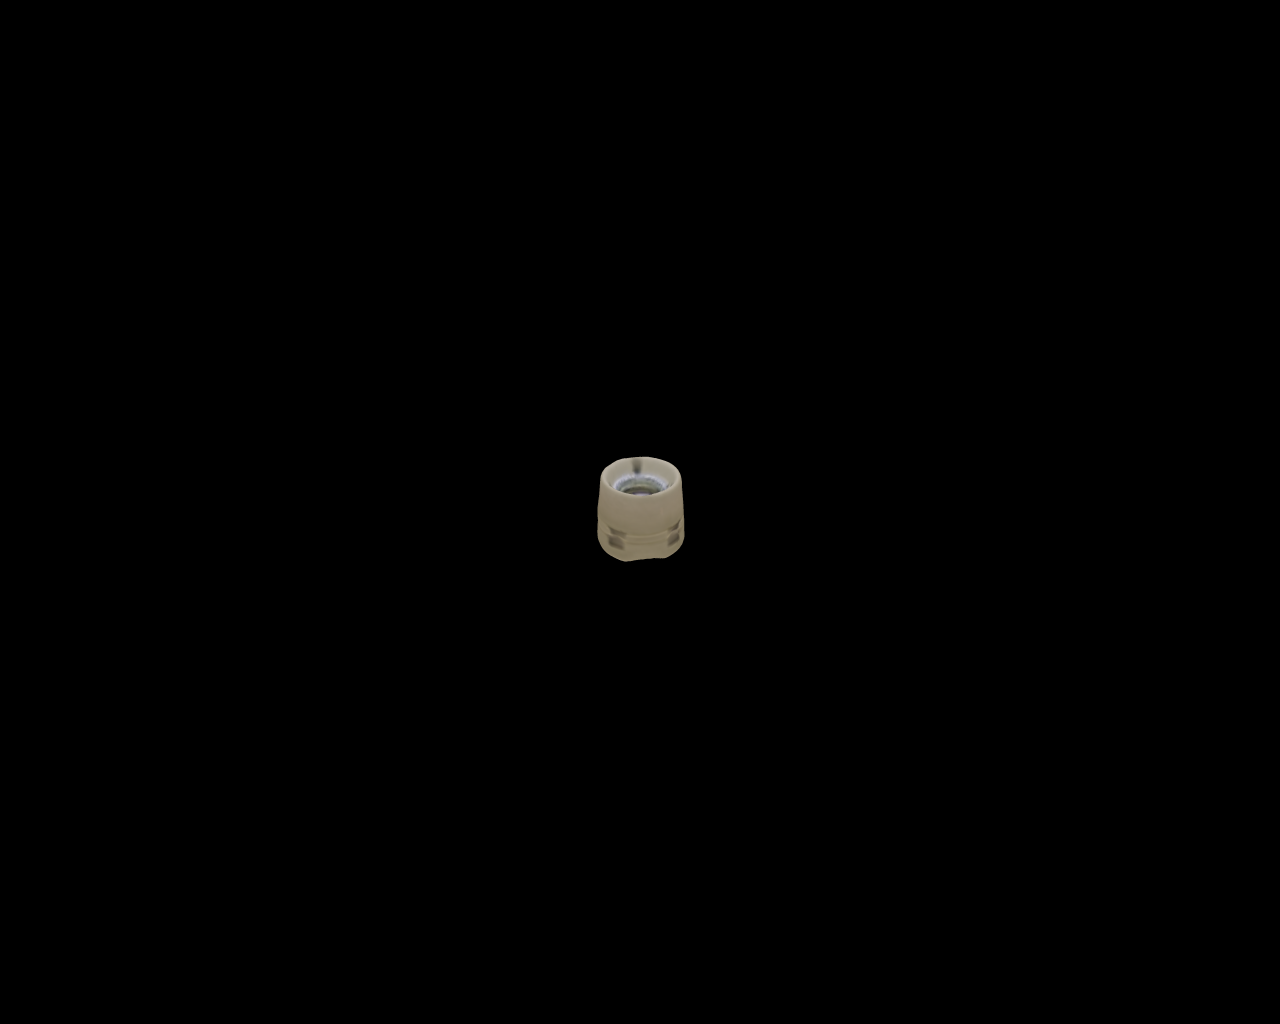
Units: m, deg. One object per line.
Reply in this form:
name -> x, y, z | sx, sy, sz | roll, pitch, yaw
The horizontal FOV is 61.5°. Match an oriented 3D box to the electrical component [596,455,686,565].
electrical component -> 0.001, -0.003, 0.650 | 0.055, 0.047, 0.055 | 0, 33, 0
